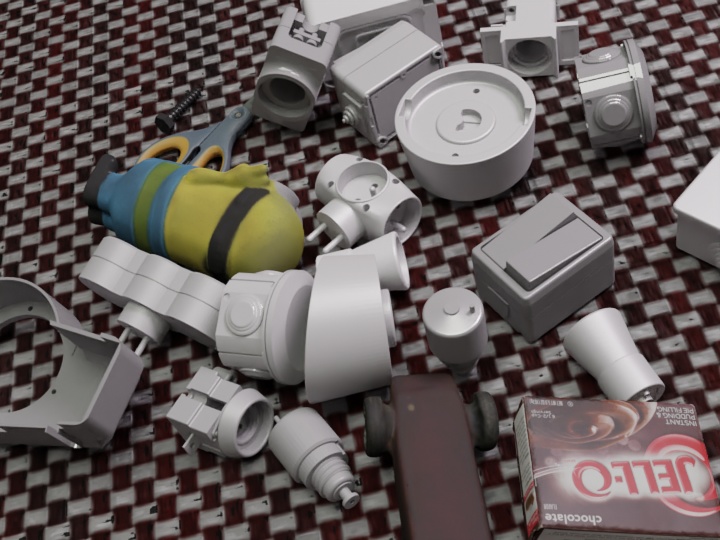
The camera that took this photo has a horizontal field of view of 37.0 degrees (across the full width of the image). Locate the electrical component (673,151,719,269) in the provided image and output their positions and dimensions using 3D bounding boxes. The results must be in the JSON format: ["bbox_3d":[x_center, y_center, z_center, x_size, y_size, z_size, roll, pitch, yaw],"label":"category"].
[{"bbox_3d":[0.279,-0.039,0.751,0.100,0.048,0.099,31,66,32],"label":"electrical component"}]

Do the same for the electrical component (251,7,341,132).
[{"bbox_3d":[-0.056,-0.164,0.901,0.050,0.089,0.055,20,56,-5],"label":"electrical component"}]

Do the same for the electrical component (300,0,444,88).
[{"bbox_3d":[0.011,-0.216,0.938,0.113,0.078,0.057,-14,53,3],"label":"electrical component"}]

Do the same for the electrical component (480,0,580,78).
[{"bbox_3d":[0.145,-0.198,0.914,0.081,0.042,0.063,-1,51,13],"label":"electrical component"}]

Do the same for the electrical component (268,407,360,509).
[{"bbox_3d":[-0.027,0.125,0.705,0.040,0.040,0.078,-35,53,-14],"label":"electrical component"}]

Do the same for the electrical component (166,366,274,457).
[{"bbox_3d":[-0.093,0.101,0.739,0.055,0.048,0.066,14,57,33],"label":"electrical component"}]

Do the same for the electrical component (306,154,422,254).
[{"bbox_3d":[-0.006,-0.043,0.829,0.079,0.044,0.077,-42,55,-18],"label":"electrical component"}]

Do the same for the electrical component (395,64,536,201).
[{"bbox_3d":[0.085,-0.102,0.842,0.108,0.060,0.108,-7,52,9],"label":"electrical component"}]

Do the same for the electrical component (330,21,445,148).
[{"bbox_3d":[0.019,-0.154,0.898,0.096,0.061,0.061,-36,53,-14],"label":"electrical component"}]

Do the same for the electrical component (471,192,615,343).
[{"bbox_3d":[0.134,-0.008,0.755,0.096,0.061,0.061,-34,52,-13],"label":"electrical component"}]

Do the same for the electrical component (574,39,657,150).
[{"bbox_3d":[0.196,-0.133,0.827,0.051,0.080,0.080,-11,51,13],"label":"electrical component"}]

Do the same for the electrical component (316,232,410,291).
[{"bbox_3d":[0.000,0.000,0.797,0.065,0.044,0.044,-13,51,10],"label":"electrical component"}]

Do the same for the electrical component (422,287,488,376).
[{"bbox_3d":[0.065,0.046,0.719,0.040,0.078,0.040,-6,51,8],"label":"electrical component"}]

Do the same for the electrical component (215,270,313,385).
[{"bbox_3d":[-0.062,0.039,0.757,0.051,0.080,0.080,3,54,23],"label":"electrical component"}]

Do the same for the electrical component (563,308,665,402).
[{"bbox_3d":[0.169,0.063,0.705,0.044,0.044,0.065,-26,56,-6],"label":"electrical component"}]

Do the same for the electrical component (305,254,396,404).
[{"bbox_3d":[-0.009,0.038,0.734,0.064,0.099,0.099,-8,51,0],"label":"electrical component"}]

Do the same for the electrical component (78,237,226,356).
[{"bbox_3d":[-0.156,0.032,0.804,0.138,0.052,0.073,21,72,27],"label":"electrical component"}]
